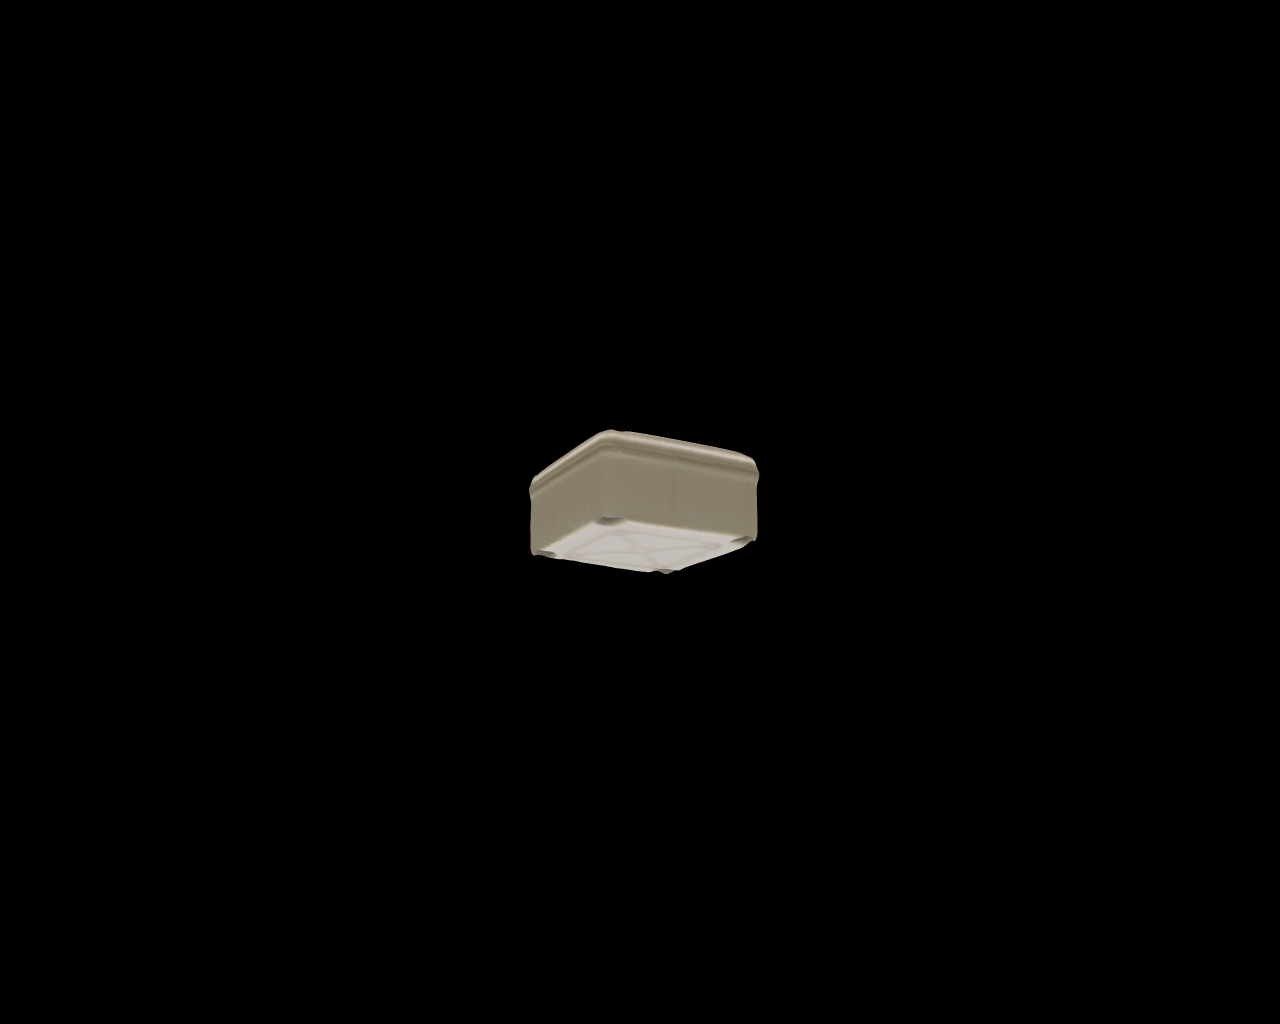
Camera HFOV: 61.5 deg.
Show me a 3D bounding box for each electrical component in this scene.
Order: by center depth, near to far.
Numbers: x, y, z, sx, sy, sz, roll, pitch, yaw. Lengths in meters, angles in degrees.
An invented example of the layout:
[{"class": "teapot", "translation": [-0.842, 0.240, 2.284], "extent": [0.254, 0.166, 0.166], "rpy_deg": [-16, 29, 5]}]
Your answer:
[{"class": "electrical component", "translation": [0.001, -0.003, 0.650], "extent": [0.109, 0.056, 0.108], "rpy_deg": [9, -19, -29]}]
